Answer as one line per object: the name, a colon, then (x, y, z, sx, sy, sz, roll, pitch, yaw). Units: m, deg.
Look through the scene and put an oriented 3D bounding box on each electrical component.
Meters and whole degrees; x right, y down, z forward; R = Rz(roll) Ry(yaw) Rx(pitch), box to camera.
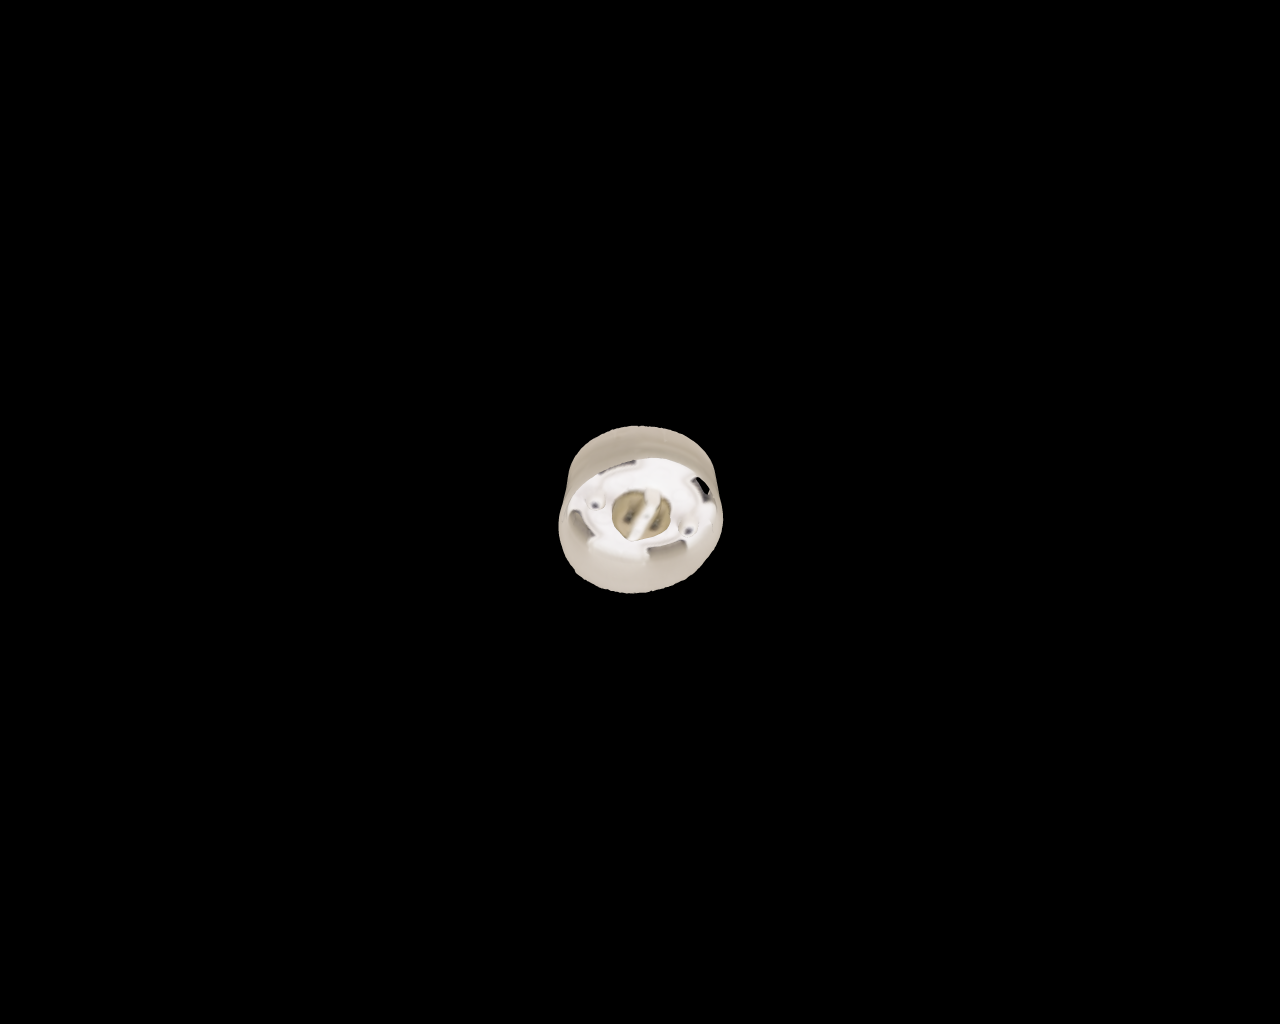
electrical component: (0.001, -0.003, 0.650, 0.099, 0.064, 0.099, 0, -43, 0)
